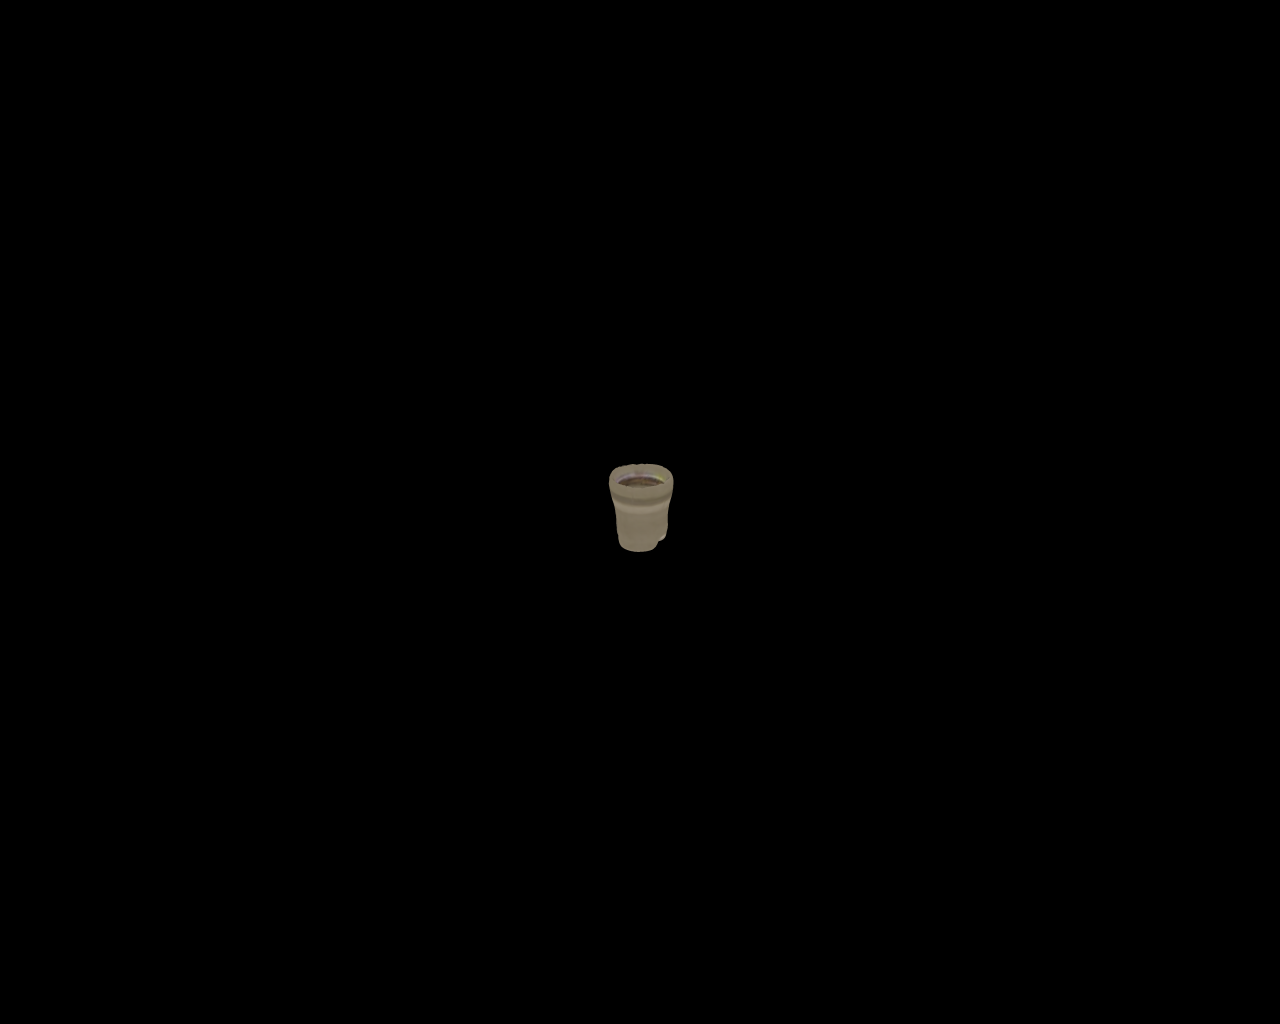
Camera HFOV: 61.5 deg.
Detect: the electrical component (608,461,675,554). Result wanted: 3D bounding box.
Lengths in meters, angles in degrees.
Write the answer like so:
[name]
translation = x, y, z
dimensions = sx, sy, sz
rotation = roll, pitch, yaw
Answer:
[electrical component]
translation = 0.001, -0.003, 0.650
dimensions = 0.040, 0.046, 0.040
rotation = 0, 26, 0
